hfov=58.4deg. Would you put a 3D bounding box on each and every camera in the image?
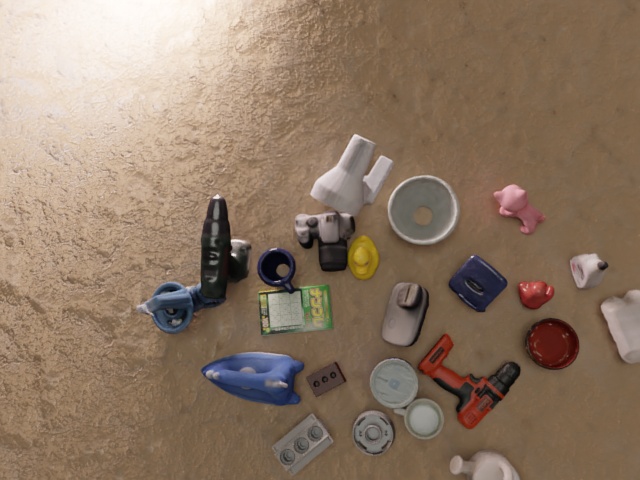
[{"bbox_3d":[0.013,0.005,1.368,0.143,0.101,0.137,-3,80,7],"label":"camera"}]

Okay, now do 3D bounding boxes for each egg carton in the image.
[{"bbox_3d":[0.690,0.190,1.258,0.107,0.069,0.150,-20,78,4],"label":"egg carton"}]

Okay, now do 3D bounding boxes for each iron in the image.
[{"bbox_3d":[-0.173,0.318,1.318,0.258,0.141,0.119,4,81,9],"label":"iron"}]

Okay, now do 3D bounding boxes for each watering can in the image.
[{"bbox_3d":[0.355,0.503,1.185,0.172,0.194,0.101,1,80,8],"label":"watering can"}]

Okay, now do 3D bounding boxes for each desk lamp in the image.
[{"bbox_3d":[0.077,-0.146,1.328,0.117,0.214,0.203,28,85,12],"label":"desk lamp"}]

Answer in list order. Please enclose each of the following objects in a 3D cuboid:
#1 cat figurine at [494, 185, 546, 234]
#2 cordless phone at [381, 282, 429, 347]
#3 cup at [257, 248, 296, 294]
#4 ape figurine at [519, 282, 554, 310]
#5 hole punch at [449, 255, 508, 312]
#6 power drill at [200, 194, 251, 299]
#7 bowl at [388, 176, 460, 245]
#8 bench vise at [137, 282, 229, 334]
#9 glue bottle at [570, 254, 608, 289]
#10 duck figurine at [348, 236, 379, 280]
[{"bbox_3d":[0.461,-0.079,1.312,0.127,0.118,0.067,39,87,12],"label":"cat figurine"},{"bbox_3d":[0.190,0.163,1.273,0.094,0.185,0.148,13,82,10],"label":"cordless phone"},{"bbox_3d":[-0.089,0.081,1.372,0.091,0.095,0.117,-35,77,1],"label":"cup"},{"bbox_3d":[0.486,0.117,1.288,0.077,0.092,0.076,29,85,12],"label":"ape figurine"},{"bbox_3d":[0.360,0.102,1.308,0.108,0.091,0.101,41,88,13],"label":"hole punch"},{"bbox_3d":[-0.225,0.027,1.342,0.075,0.208,0.230,3,80,9],"label":"power drill"},{"bbox_3d":[0.245,-0.064,1.362,0.167,0.075,0.167,-1,80,8],"label":"bowl"},{"bbox_3d":[-0.325,0.131,1.331,0.207,0.220,0.121,-45,77,-2],"label":"bench vise"},{"bbox_3d":[0.589,0.063,1.242,0.037,0.173,0.078,-18,78,5],"label":"glue bottle"},{"bbox_3d":[0.100,0.039,1.358,0.077,0.086,0.104,-1,80,8],"label":"duck figurine"}]
